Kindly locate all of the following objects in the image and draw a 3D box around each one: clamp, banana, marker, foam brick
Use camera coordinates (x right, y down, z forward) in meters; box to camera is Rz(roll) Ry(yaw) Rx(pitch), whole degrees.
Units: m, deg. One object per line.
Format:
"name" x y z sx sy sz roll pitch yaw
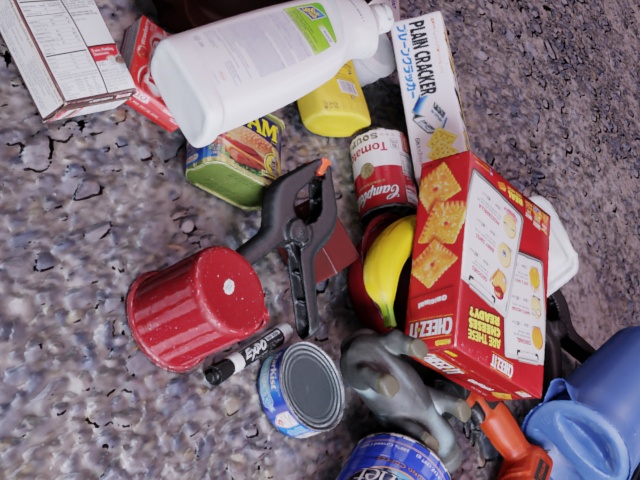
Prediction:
"clamp" -0.036 -0.004 0.992 0.120 0.039 0.171 25 68 -37
"banana" 0.086 0.014 1.098 0.197 0.037 0.069 -48 124 -51
"marker" -0.064 0.103 0.963 0.120 0.020 0.020 -27 91 -55
"clamp" 0.312 0.122 1.399 0.164 0.036 0.210 -10 74 -44
"foam brick" -0.007 0.001 1.068 0.051 0.053 0.078 -33 96 -54

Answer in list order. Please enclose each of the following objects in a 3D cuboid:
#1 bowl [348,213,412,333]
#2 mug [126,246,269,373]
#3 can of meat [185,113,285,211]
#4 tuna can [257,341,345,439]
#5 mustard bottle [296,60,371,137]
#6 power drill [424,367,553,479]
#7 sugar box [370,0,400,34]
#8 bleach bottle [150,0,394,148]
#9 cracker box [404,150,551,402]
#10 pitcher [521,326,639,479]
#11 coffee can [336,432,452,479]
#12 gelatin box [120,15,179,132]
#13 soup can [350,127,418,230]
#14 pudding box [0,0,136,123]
"bowl" 0.079 0.055 1.140 0.161 0.055 0.162 29 48 -38
"mug" -0.093 0.059 0.902 0.117 0.082 0.093 25 51 -41
"can of meat" -0.083 -0.086 1.027 0.102 0.058 0.084 27 52 -40
"tuna can" -0.017 0.139 0.986 0.086 0.034 0.086 29 48 -38
"mustard bottle" -0.003 -0.214 1.202 0.096 0.058 0.191 5 65 -51
"power drill" 0.179 0.203 1.158 0.187 0.057 0.184 60 29 -7
"sugar box" 0.029 -0.333 1.327 0.176 0.048 0.093 32 47 -41
"bleach bottle" -0.028 -0.173 1.005 0.250 0.068 0.102 -24 77 -31
"cracker box" 0.165 0.041 1.100 0.164 0.072 0.213 32 57 -41
"pitcher" 0.356 0.209 1.289 0.145 0.149 0.242 34 38 21
"coffee can" 0.048 0.252 0.938 0.103 0.103 0.140 55 36 -12
"gelatin box" -0.153 -0.156 1.003 0.073 0.030 0.089 34 45 -34
"soup can" 0.072 -0.067 1.195 0.068 0.069 0.102 21 53 -43
"pudding box" -0.220 -0.164 0.919 0.089 0.039 0.113 -23 85 -51
